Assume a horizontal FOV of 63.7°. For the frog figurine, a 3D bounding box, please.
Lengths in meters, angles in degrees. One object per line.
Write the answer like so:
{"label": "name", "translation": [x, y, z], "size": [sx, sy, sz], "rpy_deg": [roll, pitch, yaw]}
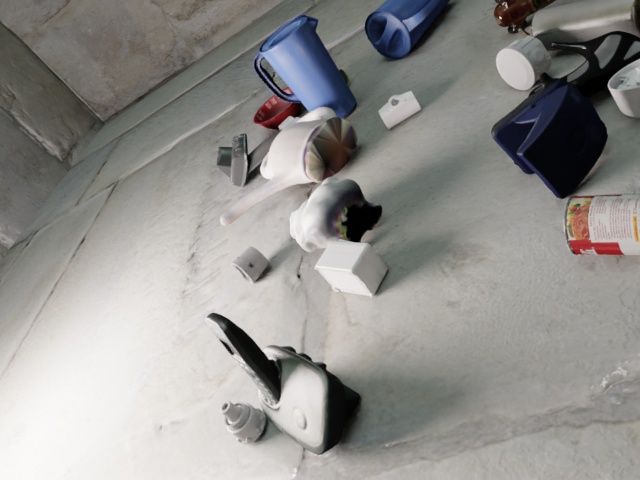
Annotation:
{"label": "frog figurine", "translation": [0.003, -0.044, 0.870], "size": [0.160, 0.121, 0.138], "rpy_deg": [16, 80, 41]}

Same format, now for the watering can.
{"label": "watering can", "translation": [-0.057, -0.156, 1.084], "size": [0.225, 0.102, 0.353], "rpy_deg": [8, 58, 50]}
